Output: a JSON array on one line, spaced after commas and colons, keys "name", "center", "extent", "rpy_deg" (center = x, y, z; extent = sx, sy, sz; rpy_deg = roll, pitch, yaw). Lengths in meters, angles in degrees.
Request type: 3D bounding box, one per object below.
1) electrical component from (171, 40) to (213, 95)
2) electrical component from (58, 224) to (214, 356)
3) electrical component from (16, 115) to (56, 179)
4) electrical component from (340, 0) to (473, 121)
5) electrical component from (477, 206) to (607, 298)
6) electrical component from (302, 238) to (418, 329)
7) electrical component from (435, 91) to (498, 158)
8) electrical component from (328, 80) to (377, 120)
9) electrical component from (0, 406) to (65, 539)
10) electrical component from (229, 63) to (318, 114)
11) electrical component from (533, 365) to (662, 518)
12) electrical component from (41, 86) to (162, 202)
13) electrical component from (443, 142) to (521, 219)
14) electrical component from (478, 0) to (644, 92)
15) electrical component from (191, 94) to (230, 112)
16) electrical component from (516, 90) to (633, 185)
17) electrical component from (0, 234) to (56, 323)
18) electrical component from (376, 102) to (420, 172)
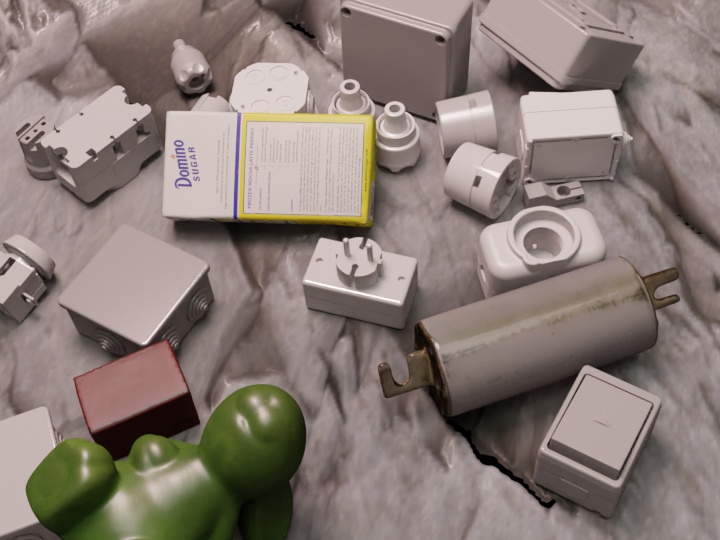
[{"name": "electrical component", "center": [-0.164, -0.197, 1.023], "extent": [0.035, 0.035, 0.061], "rpy_deg": [-20, 54, -10]}, {"name": "electrical component", "center": [-0.176, 0.023, 0.862], "extent": [0.100, 0.048, 0.099], "rpy_deg": [24, 60, 19]}, {"name": "electrical component", "center": [-0.285, -0.110, 0.963], "extent": [0.040, 0.046, 0.040], "rpy_deg": [-2, 55, 2]}, {"name": "electrical component", "center": [0.041, -0.201, 0.969], "extent": [0.109, 0.108, 0.056], "rpy_deg": [21, 56, 17]}, {"name": "electrical component", "center": [0.145, -0.011, 0.860], "extent": [0.095, 0.059, 0.053], "rpy_deg": [-11, 55, -4]}, {"name": "electrical component", "center": [0.000, 0.000, 0.851], "extent": [0.083, 0.075, 0.047], "rpy_deg": [13, 57, 12]}, {"name": "electrical component", "center": [0.093, -0.127, 0.947], "extent": [0.047, 0.055, 0.055], "rpy_deg": [-9, 55, 2]}, {"name": "electrical component", "center": [-0.007, -0.142, 0.958], "extent": [0.048, 0.062, 0.048], "rpy_deg": [-2, 55, 2]}, {"name": "electrical component", "center": [-0.253, 0.159, 0.772], "extent": [0.100, 0.048, 0.099], "rpy_deg": [-19, 56, -10]}, {"name": "electrical component", "center": [-0.079, -0.145, 0.972], "extent": [0.080, 0.051, 0.080], "rpy_deg": [-2, 55, 2]}, {"name": "electrical component", "center": [0.173, 0.115, 0.769], "extent": [0.062, 0.061, 0.096], "rpy_deg": [24, 60, 19]}, {"name": "electrical component", "center": [-0.227, -0.109, 0.953], "extent": [0.050, 0.055, 0.089], "rpy_deg": [36, 64, 25]}, {"name": "electrical component", "center": [0.103, -0.077, 0.912], "extent": [0.047, 0.055, 0.055], "rpy_deg": [26, 60, 24]}, {"name": "electrical component", "center": [0.181, -0.211, 0.968], "extent": [0.109, 0.056, 0.108], "rpy_deg": [-6, 43, -49]}, {"name": "electrical component", "center": [-0.140, -0.132, 0.975], "extent": [0.040, 0.040, 0.046], "rpy_deg": [15, 52, 13]}, {"name": "electrical component", "center": [0.185, -0.117, 0.929], "extent": [0.096, 0.061, 0.061], "rpy_deg": [-4, 55, 1]}, {"name": "electrical component", "center": [-0.284, 0.005, 0.884], "extent": [0.066, 0.048, 0.055], "rpy_deg": [27, 69, 20]}, {"name": "electrical component", "center": [0.031, -0.119, 0.940], "extent": [0.043, 0.062, 0.043], "rpy_deg": [-2, 55, 2]}]
